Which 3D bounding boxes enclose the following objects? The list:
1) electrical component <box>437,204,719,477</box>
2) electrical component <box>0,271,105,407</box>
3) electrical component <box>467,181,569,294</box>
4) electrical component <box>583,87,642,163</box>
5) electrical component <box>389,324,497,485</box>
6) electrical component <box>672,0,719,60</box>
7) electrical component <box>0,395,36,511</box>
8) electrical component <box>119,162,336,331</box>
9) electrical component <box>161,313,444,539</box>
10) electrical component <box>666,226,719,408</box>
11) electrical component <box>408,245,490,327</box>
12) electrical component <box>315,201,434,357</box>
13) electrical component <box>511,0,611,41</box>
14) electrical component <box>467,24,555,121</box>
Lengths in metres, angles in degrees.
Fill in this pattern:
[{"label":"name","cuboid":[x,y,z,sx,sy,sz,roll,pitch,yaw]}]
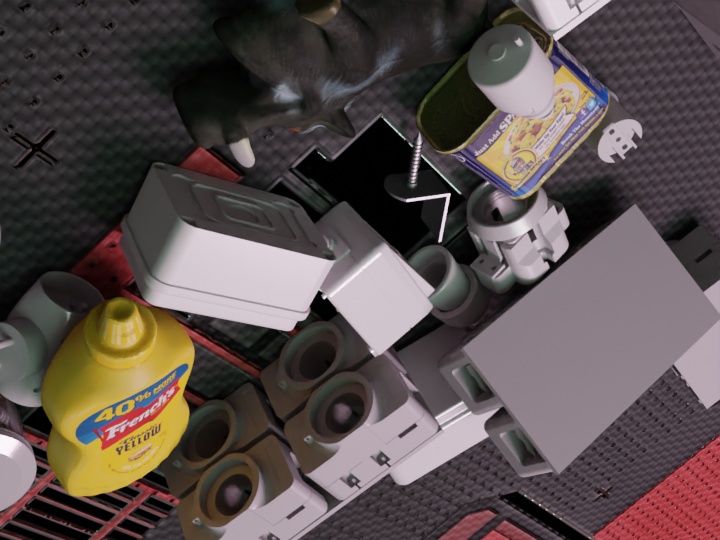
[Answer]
[{"label":"electrical component","cuboid":[0.158,0.051,0.782,0.186,0.105,0.060,-37,179,-25]},{"label":"electrical component","cuboid":[-0.203,0.046,0.657,0.077,0.044,0.079,-56,166,22]},{"label":"electrical component","cuboid":[0.108,-0.031,0.758,0.078,0.058,0.057,-45,134,-15]},{"label":"electrical component","cuboid":[0.167,-0.100,0.739,0.040,0.046,0.040,-14,133,-16]},{"label":"electrical component","cuboid":[0.053,0.101,0.829,0.113,0.078,0.057,-31,138,-1]},{"label":"electrical component","cuboid":[0.255,-0.170,0.715,0.096,0.061,0.061,24,114,-40]},{"label":"electrical component","cuboid":[-0.256,0.121,0.702,0.080,0.051,0.080,-15,133,-16]},{"label":"electrical component","cuboid":[-0.083,-0.013,0.661,0.113,0.078,0.057,14,117,-36]},{"label":"electrical component","cuboid":[-0.049,0.121,0.773,0.186,0.105,0.060,-37,135,5]},{"label":"electrical component","cuboid":[0.289,0.040,0.912,0.089,0.061,0.150,-39,135,8]},{"label":"electrical component","cuboid":[0.063,0.013,0.782,0.045,0.045,0.055,-44,134,12]},{"label":"electrical component","cuboid":[0.000,0.000,0.724,0.061,0.061,0.096,-40,135,-1]},{"label":"electrical component","cuboid":[0.145,-0.224,0.580,0.186,0.105,0.060,-36,135,5]},{"label":"electrical component","cuboid":[0.092,-0.108,0.618,0.040,0.040,0.078,-42,145,10]}]
